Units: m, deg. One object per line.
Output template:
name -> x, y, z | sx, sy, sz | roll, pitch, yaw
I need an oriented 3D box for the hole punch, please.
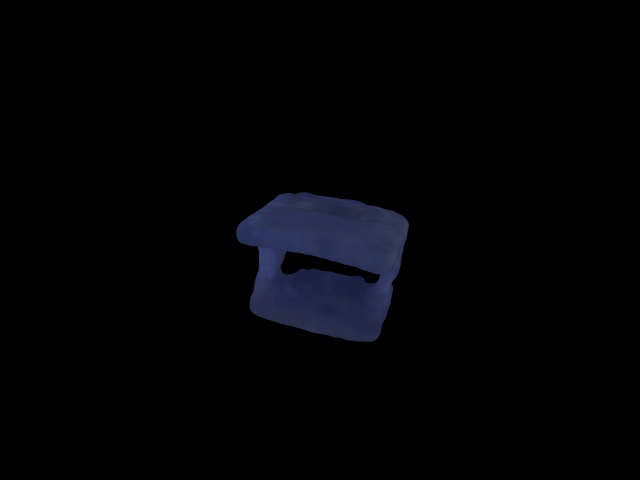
hole punch -> 0.004, 0.001, 0.400 | 0.108, 0.091, 0.101 | 11, 47, 11
